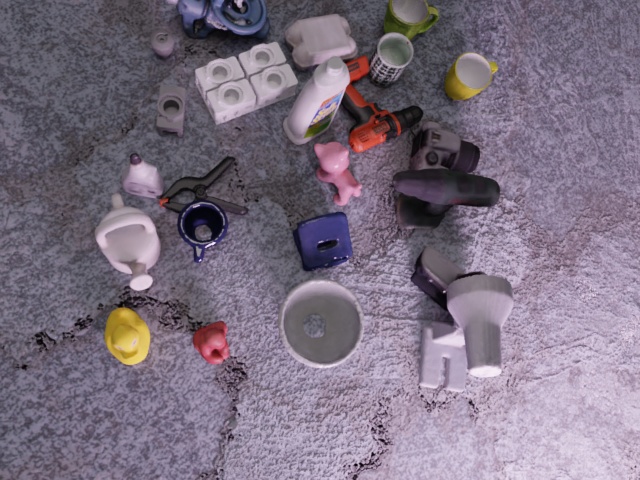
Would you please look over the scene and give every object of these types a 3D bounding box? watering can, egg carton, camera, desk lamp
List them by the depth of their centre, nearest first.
[{"bbox_3d":[-0.333,0.000,1.006,0.101,0.194,0.173,-40,87,-17],"label":"watering can"},{"bbox_3d":[0.279,0.181,1.082,0.118,0.213,0.203,10,75,-9],"label":"desk lamp"},{"bbox_3d":[0.271,-0.175,1.225,0.137,0.100,0.143,12,75,-9],"label":"camera"},{"bbox_3d":[0.002,-0.430,1.246,0.150,0.069,0.107,-17,81,-15],"label":"egg carton"}]

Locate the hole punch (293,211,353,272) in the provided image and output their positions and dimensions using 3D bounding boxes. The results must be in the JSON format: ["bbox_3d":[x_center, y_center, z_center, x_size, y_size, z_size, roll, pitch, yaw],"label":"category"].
[{"bbox_3d":[0.010,0.004,1.132,0.109,0.091,0.101,-15,80,-15],"label":"hole punch"}]

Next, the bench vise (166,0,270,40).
[{"bbox_3d":[-0.195,-0.473,1.135,0.208,0.219,0.121,-13,80,-15],"label":"bench vise"}]

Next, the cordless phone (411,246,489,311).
[{"bbox_3d":[0.270,0.066,1.123,0.147,0.185,0.094,36,72,-1],"label":"cordless phone"}]

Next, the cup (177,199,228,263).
[{"bbox_3d":[-0.223,-0.008,1.083,0.092,0.095,0.118,6,76,-10],"label":"cup"}]

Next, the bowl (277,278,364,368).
[{"bbox_3d":[-0.003,0.161,1.100,0.167,0.074,0.167,3,76,-11],"label":"bowl"}]

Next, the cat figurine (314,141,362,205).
[{"bbox_3d":[0.040,-0.145,1.160,0.067,0.117,0.128,-37,86,-17],"label":"cat figurine"}]

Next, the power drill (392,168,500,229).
[{"bbox_3d":[0.225,-0.083,1.137,0.230,0.208,0.075,0,77,-12],"label":"power drill"}]

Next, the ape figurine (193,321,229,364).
[{"bbox_3d":[-0.193,0.183,1.045,0.076,0.092,0.078,27,73,-4],"label":"ape figurine"}]

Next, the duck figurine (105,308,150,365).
[{"bbox_3d":[-0.346,0.169,1.019,0.078,0.086,0.104,-18,81,-15],"label":"duck figurine"}]

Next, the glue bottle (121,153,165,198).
[{"bbox_3d":[-0.328,-0.122,1.047,0.078,0.173,0.037,12,74,-9],"label":"glue bottle"}]
